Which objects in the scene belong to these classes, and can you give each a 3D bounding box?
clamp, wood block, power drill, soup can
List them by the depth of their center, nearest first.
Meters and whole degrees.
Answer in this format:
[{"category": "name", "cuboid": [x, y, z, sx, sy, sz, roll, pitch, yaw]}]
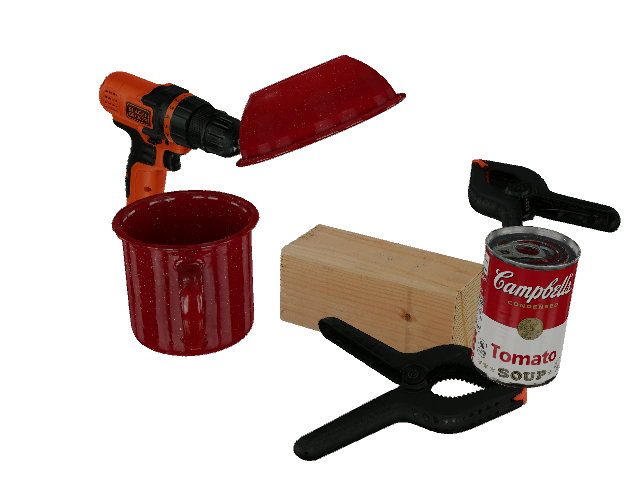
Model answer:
[{"category": "soup can", "cuboid": [0.150, 0.049, 0.789, 0.068, 0.102, 0.068, 3, 25, -2]}, {"category": "clamp", "cuboid": [0.079, 0.141, 0.970, 0.210, 0.036, 0.164, 4, 44, 17]}, {"category": "clamp", "cuboid": [0.209, -0.037, 1.049, 0.120, 0.039, 0.171, -8, 34, -14]}, {"category": "power drill", "cuboid": [-0.152, -0.069, 1.107, 0.185, 0.188, 0.057, 25, 35, 30]}, {"category": "wood block", "cuboid": [0.066, 0.058, 1.156, 0.206, 0.091, 0.090, 15, 27, 26]}]

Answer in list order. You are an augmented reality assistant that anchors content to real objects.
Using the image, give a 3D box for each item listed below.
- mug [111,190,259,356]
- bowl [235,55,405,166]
[{"category": "mug", "cuboid": [-0.083, 0.027, 0.682, 0.093, 0.081, 0.117, -5, 25, -10]}, {"category": "bowl", "cuboid": [-0.010, -0.120, 0.936, 0.162, 0.055, 0.162, -22, 10, 4]}]
